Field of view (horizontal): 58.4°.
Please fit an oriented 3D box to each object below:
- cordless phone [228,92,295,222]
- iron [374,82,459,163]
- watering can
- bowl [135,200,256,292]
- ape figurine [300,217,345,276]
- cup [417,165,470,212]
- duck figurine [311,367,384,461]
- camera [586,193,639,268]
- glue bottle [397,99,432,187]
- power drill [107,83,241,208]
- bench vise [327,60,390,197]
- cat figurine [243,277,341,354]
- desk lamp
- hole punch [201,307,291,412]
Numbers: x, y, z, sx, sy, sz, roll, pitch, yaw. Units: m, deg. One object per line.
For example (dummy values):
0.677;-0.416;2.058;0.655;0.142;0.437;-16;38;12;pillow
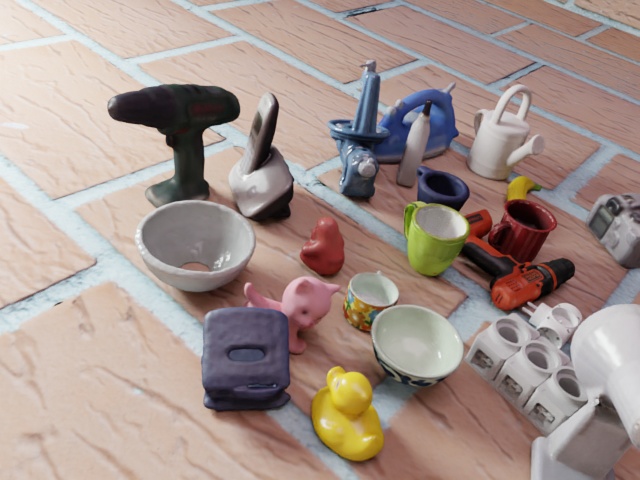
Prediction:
-0.091;-0.137;0.948;0.094;0.185;0.147;-8;43;-24;cordless phone
0.192;-0.252;1.207;0.259;0.141;0.118;-22;50;-36;iron
0.391;-0.227;1.193;0.172;0.194;0.101;33;43;23;watering can
-0.177;0.020;0.820;0.167;0.075;0.167;8;39;-6;bowl
0.008;0.003;0.881;0.078;0.092;0.076;-10;44;-27;ape figurine
0.201;-0.070;1.024;0.092;0.095;0.117;-13;45;-29;cup
0.038;0.194;0.661;0.078;0.086;0.104;-16;47;-32;duck figurine
0.609;-0.029;1.089;0.137;0.101;0.143;2;40;-14;camera
0.187;-0.192;1.107;0.037;0.173;0.078;12;39;-1;glue bottle
-0.227;-0.153;0.909;0.075;0.208;0.230;34;43;25;power drill
0.090;-0.201;1.052;0.122;0.220;0.207;-7;43;-24;bench vise
-0.041;0.084;0.747;0.128;0.118;0.067;11;39;-3;cat figurine
0.326;0.203;0.632;0.118;0.213;0.203;19;39;8;desk lamp
-0.087;0.142;0.685;0.109;0.091;0.101;2;40;-14;hole punch
